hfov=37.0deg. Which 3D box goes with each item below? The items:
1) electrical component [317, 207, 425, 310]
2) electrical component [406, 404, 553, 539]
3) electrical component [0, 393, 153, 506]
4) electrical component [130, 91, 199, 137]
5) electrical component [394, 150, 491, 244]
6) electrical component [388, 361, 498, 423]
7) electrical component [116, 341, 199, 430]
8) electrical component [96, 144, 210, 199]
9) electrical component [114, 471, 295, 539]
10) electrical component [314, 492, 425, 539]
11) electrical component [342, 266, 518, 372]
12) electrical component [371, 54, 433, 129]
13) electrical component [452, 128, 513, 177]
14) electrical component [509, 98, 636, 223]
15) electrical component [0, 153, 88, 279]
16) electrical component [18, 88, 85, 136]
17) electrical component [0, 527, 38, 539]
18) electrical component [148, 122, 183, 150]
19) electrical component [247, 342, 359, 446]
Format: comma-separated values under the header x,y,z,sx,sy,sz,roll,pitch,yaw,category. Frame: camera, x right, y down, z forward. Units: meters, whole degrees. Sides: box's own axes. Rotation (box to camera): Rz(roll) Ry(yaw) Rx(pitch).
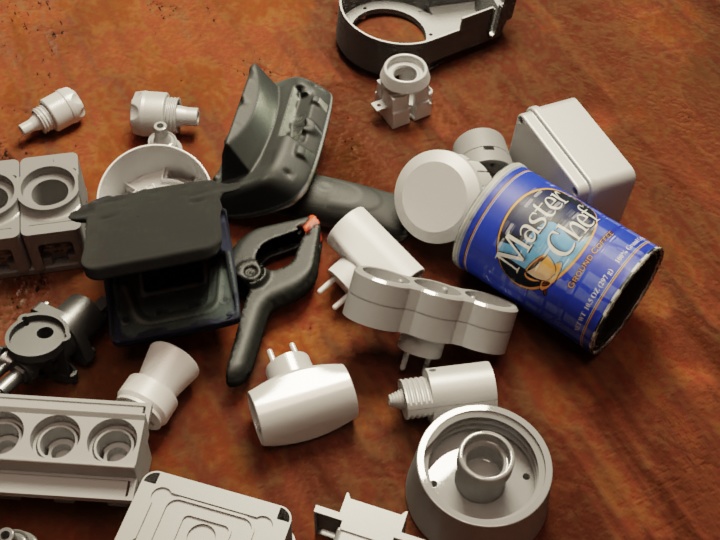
x,y,z,sx,sy,sz,roll,pitch,yaw,category
0.000,0.000,0.909,0.079,0.043,0.077,-42,76,-8,electrical component
0.089,0.150,0.788,0.108,0.060,0.108,1,52,-2,electrical component
-0.217,0.136,0.787,0.121,0.063,0.078,4,52,1,electrical component
-0.184,-0.147,1.019,0.062,0.043,0.043,4,52,0,electrical component
0.075,-0.064,0.936,0.080,0.080,0.051,34,18,22,electrical component
0.063,0.097,0.839,0.081,0.043,0.043,-6,53,-7,electrical component
-0.158,0.090,0.836,0.045,0.045,0.055,21,55,14,electrical component
-0.172,-0.051,0.928,0.099,0.064,0.099,-2,60,4,electrical component
-0.108,0.197,0.747,0.113,0.057,0.078,14,53,9,electrical component
0.002,0.200,0.759,0.081,0.042,0.063,15,57,10,electrical component
0.053,0.049,0.865,0.138,0.073,0.052,13,11,-12,electrical component
0.043,-0.175,1.041,0.066,0.055,0.048,-23,56,-19,electrical component
0.112,-0.097,0.985,0.055,0.055,0.047,-3,49,-4,electrical component
0.186,-0.090,0.967,0.057,0.078,0.113,-17,55,-18,electrical component
-0.313,-0.046,0.925,0.150,0.061,0.089,-8,53,-8,electrical component
-0.295,-0.146,1.021,0.061,0.035,0.035,-35,61,-22,electrical component
-0.238,0.195,0.741,0.035,0.061,0.035,1,52,-1,electrical component
-0.179,-0.109,0.979,0.035,0.061,0.035,1,52,-2,electrical component
-0.050,0.090,0.840,0.077,0.043,0.079,-15,54,-14,electrical component
